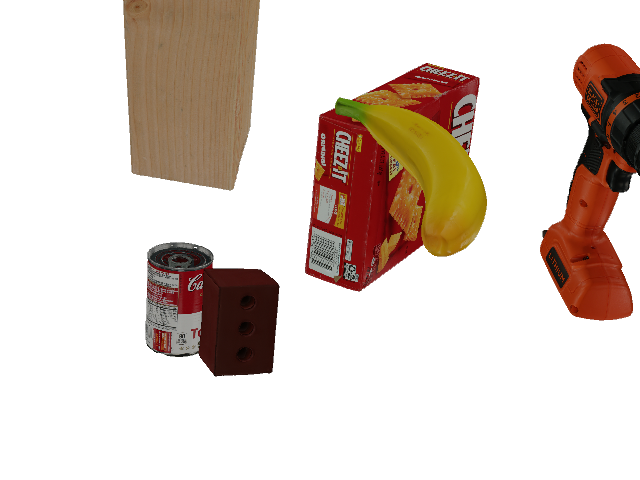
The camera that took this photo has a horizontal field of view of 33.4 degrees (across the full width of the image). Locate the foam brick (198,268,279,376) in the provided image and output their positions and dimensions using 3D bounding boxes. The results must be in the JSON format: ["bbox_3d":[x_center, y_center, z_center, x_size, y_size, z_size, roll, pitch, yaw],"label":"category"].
[{"bbox_3d":[-0.068,0.066,0.884,0.053,0.078,0.051,-1,13,-21],"label":"foam brick"}]

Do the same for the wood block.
[{"bbox_3d":[-0.101,-0.147,0.853,0.091,0.090,0.206,10,-40,1],"label":"wood block"}]

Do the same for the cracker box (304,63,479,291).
[{"bbox_3d":[0.074,-0.066,1.040,0.072,0.164,0.213,20,30,27],"label":"cracker box"}]

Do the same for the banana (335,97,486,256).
[{"bbox_3d":[0.067,-0.041,0.679,0.069,0.037,0.198,-6,30,-14],"label":"banana"}]

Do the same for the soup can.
[{"bbox_3d":[-0.148,0.062,1.111,0.068,0.102,0.068,5,22,-2],"label":"soup can"}]

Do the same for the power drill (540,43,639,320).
[{"bbox_3d":[0.225,-0.034,0.811,0.057,0.188,0.184,2,34,-7],"label":"power drill"}]
